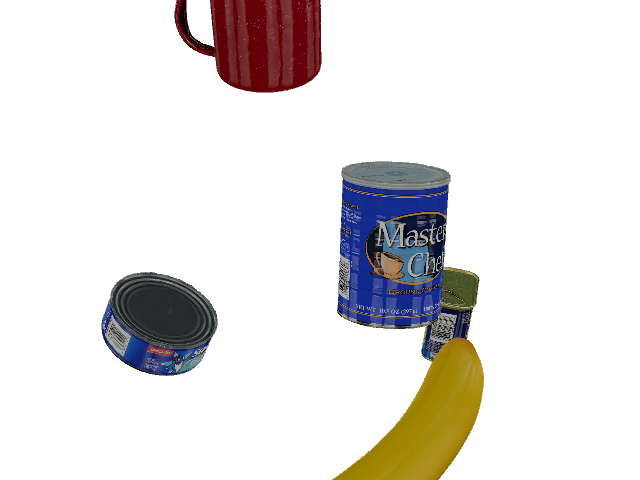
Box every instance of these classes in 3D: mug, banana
[{"bbox_3d":[-0.053,-0.164,0.805,0.117,0.081,0.093,2,34,5],"label":"mug"},{"bbox_3d":[0.040,0.114,0.587,0.070,0.037,0.197,20,44,42],"label":"banana"}]

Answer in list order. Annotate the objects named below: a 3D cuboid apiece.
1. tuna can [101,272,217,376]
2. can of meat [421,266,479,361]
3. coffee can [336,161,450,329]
[{"bbox_3d":[-0.126,0.065,0.830,0.086,0.034,0.086,18,31,-12],"label":"tuna can"},{"bbox_3d":[0.156,0.092,1.296,0.057,0.084,0.102,10,25,7],"label":"can of meat"},{"bbox_3d":[0.069,0.002,1.023,0.103,0.140,0.103,2,15,-1],"label":"coffee can"}]
